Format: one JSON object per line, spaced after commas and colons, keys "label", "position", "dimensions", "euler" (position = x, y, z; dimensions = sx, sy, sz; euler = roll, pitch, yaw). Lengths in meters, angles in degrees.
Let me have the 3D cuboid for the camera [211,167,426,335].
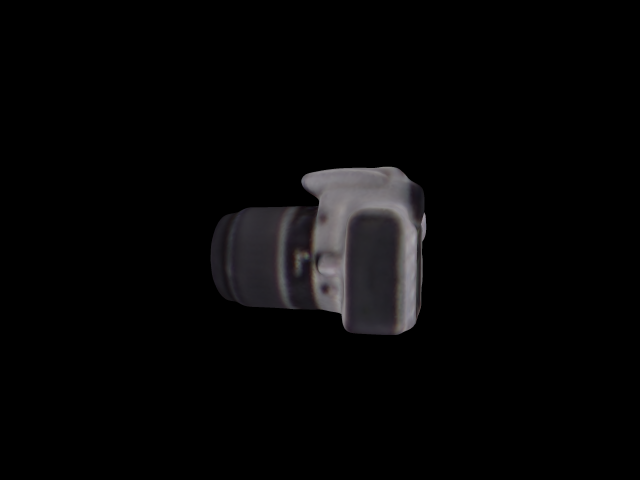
{"label": "camera", "position": [0.004, 0.001, 0.400], "dimensions": [0.136, 0.101, 0.143], "euler": [1, 4, 11]}
